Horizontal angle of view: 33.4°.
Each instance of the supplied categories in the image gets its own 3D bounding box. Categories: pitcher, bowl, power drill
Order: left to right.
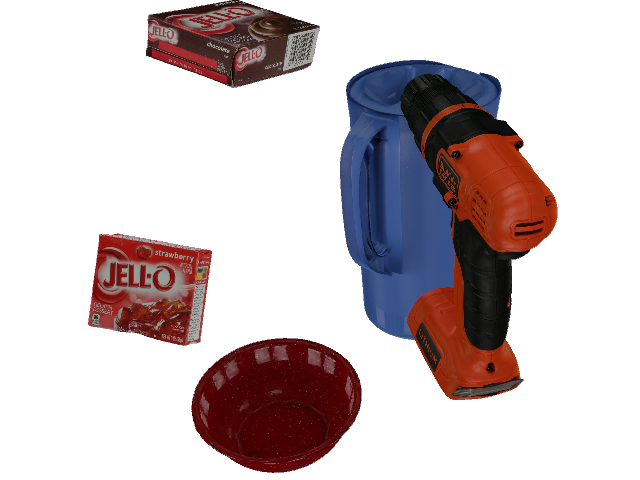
[{"bbox_3d":[-0.039,0.167,1.017,0.162,0.055,0.162,-5,37,3],"label":"bowl"},{"bbox_3d":[0.085,-0.029,0.967,0.149,0.243,0.145,-5,29,-5],"label":"pitcher"},{"bbox_3d":[0.094,-0.002,0.722,0.057,0.188,0.184,-10,36,-11],"label":"power drill"}]

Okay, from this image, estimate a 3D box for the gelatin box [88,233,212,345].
[{"bbox_3d":[-0.132,0.037,0.823,0.089,0.073,0.030,10,4,20],"label":"gelatin box"}]

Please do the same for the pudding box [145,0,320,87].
[{"bbox_3d":[-0.069,-0.159,0.849,0.090,0.039,0.113,24,27,27],"label":"pudding box"}]
